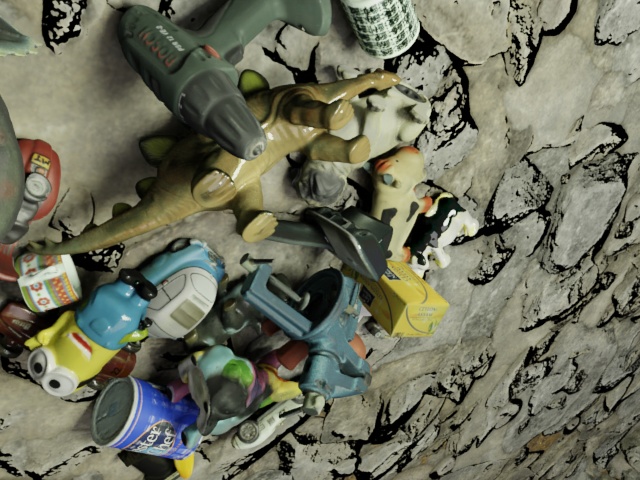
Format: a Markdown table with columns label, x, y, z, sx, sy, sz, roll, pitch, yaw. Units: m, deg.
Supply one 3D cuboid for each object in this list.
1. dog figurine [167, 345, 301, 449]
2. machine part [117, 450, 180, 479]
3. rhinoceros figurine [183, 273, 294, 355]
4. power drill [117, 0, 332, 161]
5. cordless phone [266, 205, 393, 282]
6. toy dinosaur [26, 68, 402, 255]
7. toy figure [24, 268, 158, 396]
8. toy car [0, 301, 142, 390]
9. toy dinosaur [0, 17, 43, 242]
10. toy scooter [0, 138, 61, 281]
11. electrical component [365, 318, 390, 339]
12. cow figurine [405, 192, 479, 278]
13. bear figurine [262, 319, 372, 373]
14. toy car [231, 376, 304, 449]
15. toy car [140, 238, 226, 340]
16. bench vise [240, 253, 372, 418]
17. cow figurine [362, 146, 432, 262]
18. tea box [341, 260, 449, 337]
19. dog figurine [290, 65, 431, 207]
| label | x | y | z | sx | sy | sz | roll | pitch | yaw |
| --- | --- | --- | --- | --- | --- | --- | --- | --- | --- |
| dog figurine | -0.112 | 0.217 | 0.826 | 0.219 | 0.108 | 0.191 | -9 | 148 | -42 |
| machine part | -0.288 | 0.392 | 0.936 | 0.084 | 0.039 | 0.138 | -33 | 134 | 2 |
| rhinoceros figurine | -0.127 | 0.113 | 0.821 | 0.190 | 0.073 | 0.112 | -34 | 131 | -8 |
| power drill | -0.081 | -0.196 | 0.558 | 0.207 | 0.232 | 0.086 | -47 | 157 | -16 |
| cordless phone | -0.001 | -0.002 | 0.772 | 0.184 | 0.147 | 0.088 | 4 | 109 | -36 |
| toy dinosaur | -0.113 | -0.086 | 0.609 | 0.471 | 0.199 | 0.104 | -31 | 133 | -11 |
| toy figure | -0.271 | 0.115 | 0.656 | 0.180 | 0.082 | 0.089 | -47 | 156 | -1 |
| toy car | -0.336 | 0.142 | 0.726 | 0.089 | 0.053 | 0.202 | -44 | 134 | 5 |
| toy dinosaur | -0.332 | -0.072 | 0.467 | 0.192 | 0.131 | 0.404 | -9 | 102 | -14 |
| toy scooter | -0.333 | -0.016 | 0.562 | 0.075 | 0.135 | 0.184 | 30 | 100 | -41 |
| electrical component | 0.133 | 0.142 | 1.024 | 0.102 | 0.045 | 0.078 | -30 | 133 | -12 |
| cow figurine | 0.193 | 0.000 | 0.950 | 0.167 | 0.068 | 0.098 | -48 | 127 | 0 |
| bear figurine | 0.000 | 0.179 | 0.921 | 0.132 | 0.120 | 0.195 | -33 | 138 | -4 |
| toy car | -0.075 | 0.313 | 0.981 | 0.202 | 0.056 | 0.073 | -36 | 174 | -6 |
| toy car | -0.197 | 0.080 | 0.736 | 0.162 | 0.103 | 0.109 | -37 | 134 | -3 |
| bench vise | -0.027 | 0.114 | 0.746 | 0.240 | 0.129 | 0.223 | 42 | 56 | -25 |
| cow figurine | 0.110 | -0.057 | 0.853 | 0.127 | 0.086 | 0.194 | -2 | 122 | -39 |
| tea box | 0.118 | 0.083 | 0.890 | 0.098 | 0.170 | 0.068 | 6 | 118 | -37 |
| dog figurine | 0.059 | -0.133 | 0.770 | 0.172 | 0.121 | 0.190 | 4 | 132 | -31 |
